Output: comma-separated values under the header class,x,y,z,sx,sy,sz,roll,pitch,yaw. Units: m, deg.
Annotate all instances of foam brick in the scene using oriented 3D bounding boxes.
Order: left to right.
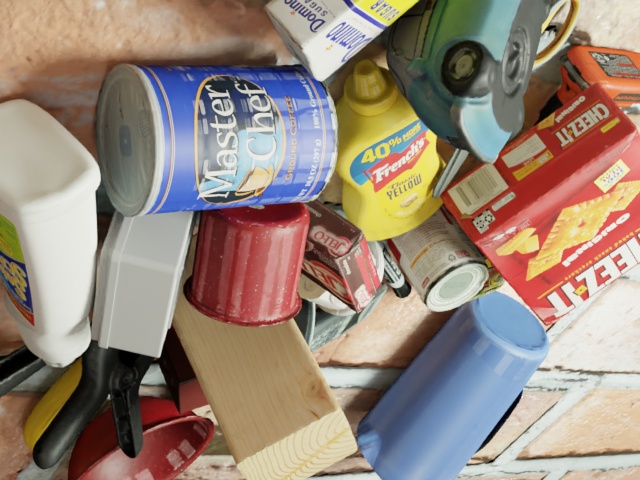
class,x,y,z,sx,sy,sz,roll,pitch,yaw
foam brick,-0.118,0.107,0.974,0.051,0.078,0.053,-16,142,-18

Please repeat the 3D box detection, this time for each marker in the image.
class,x,y,z,sx,sy,sz,roll,pitch,yaw
marker,0.068,0.028,1.060,0.020,0.020,0.121,-32,146,4

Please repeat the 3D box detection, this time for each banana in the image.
class,x,y,z,sx,sy,sz,roll,pitch,yaw
banana,-0.225,0.143,0.981,0.198,0.037,0.069,-49,171,31

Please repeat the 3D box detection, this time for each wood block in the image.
class,x,y,z,sx,sy,sz,roll,pitch,yaw
wood block,-0.058,0.094,0.884,0.090,0.206,0.090,-27,147,-5

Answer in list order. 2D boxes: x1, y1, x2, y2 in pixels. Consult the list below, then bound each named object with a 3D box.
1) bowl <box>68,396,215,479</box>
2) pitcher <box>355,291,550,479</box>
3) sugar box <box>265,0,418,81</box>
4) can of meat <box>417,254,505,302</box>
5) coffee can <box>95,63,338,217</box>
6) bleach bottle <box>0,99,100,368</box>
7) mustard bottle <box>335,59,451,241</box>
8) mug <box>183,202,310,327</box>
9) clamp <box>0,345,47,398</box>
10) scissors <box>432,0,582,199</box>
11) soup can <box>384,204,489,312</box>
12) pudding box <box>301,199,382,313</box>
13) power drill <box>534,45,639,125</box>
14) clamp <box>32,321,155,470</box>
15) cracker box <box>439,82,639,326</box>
class,x,y,z,sx,sy,sz,roll,pitch,yaw
bowl,-0.187,0.203,1.053,0.162,0.055,0.162,-28,154,-16
pitcher,0.163,0.176,1.232,0.243,0.145,0.149,-57,174,30
sugar box,0.049,-0.182,0.703,0.176,0.048,0.093,-42,171,2
can of meat,0.147,0.019,1.076,0.102,0.057,0.084,-18,147,-18
coffee can,-0.073,-0.072,0.749,0.140,0.103,0.103,-6,140,-32
bleach bottle,-0.199,0.020,0.775,0.068,0.103,0.251,-32,151,-27
mustard bottle,0.053,-0.079,0.875,0.096,0.058,0.191,-29,146,-5
mug,-0.055,0.003,0.820,0.093,0.117,0.081,5,116,-13
clamp,-0.303,0.126,0.819,0.210,0.036,0.164,-57,146,-20
scissors,0.136,-0.131,0.869,0.202,0.016,0.096,-50,135,4
soup can,0.102,0.007,0.984,0.068,0.102,0.068,-20,145,-15
pudding box,-0.006,0.001,0.884,0.039,0.114,0.090,-44,149,-15
power drill,0.243,-0.090,1.003,0.184,0.057,0.188,-2,138,-35
clamp,-0.173,0.119,0.919,0.171,0.039,0.120,-65,153,0
cracker box,0.225,-0.022,0.963,0.164,0.072,0.213,-36,144,10
